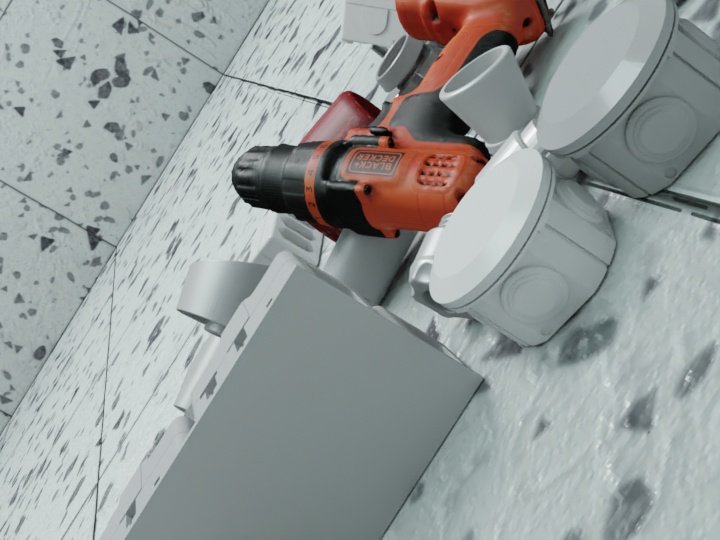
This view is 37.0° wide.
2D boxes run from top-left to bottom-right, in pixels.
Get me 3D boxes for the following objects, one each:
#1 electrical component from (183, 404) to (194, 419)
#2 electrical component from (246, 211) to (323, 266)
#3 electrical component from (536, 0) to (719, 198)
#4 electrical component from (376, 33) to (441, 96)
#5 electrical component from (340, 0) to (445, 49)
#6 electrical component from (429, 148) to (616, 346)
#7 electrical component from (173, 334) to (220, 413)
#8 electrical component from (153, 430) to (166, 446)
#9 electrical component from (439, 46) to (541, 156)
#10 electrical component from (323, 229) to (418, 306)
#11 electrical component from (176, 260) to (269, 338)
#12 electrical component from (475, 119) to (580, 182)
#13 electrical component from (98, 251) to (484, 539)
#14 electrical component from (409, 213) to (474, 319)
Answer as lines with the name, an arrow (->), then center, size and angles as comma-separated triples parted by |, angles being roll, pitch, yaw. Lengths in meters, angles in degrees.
electrical component -> -0.111, 0.132, 0.779 | 0.077, 0.044, 0.079 | -43, 22, 44
electrical component -> -0.072, -0.009, 0.915 | 0.076, 0.047, 0.065 | -50, 19, 30
electrical component -> 0.118, -0.075, 0.464 | 0.080, 0.051, 0.080 | -51, 18, 23
electrical component -> 0.046, -0.143, 0.793 | 0.066, 0.055, 0.048 | -52, 17, 21
electrical component -> 0.034, -0.213, 0.872 | 0.096, 0.062, 0.061 | -28, -51, -59
electrical component -> 0.072, -0.010, 0.483 | 0.080, 0.051, 0.080 | -51, 18, 23
electrical component -> -0.121, 0.087, 0.891 | 0.077, 0.043, 0.079 | -63, 17, -15
electrical component -> -0.092, 0.123, 0.673 | 0.043, 0.081, 0.043 | -51, 18, 23
electrical component -> 0.078, -0.078, 0.562 | 0.044, 0.065, 0.044 | -35, 18, 13
electrical component -> 0.000, 0.000, 0.687 | 0.081, 0.043, 0.043 | -63, 15, 14
electrical component -> -0.087, 0.024, 0.815 | 0.064, 0.099, 0.099 | -68, 17, -9
electrical component -> 0.091, -0.055, 0.527 | 0.078, 0.040, 0.040 | -51, 18, 25
electrical component -> -0.041, 0.097, 0.524 | 0.186, 0.105, 0.060 | -58, 16, 3
electrical component -> 0.053, -0.009, 0.551 | 0.043, 0.043, 0.062 | -28, 34, 61
